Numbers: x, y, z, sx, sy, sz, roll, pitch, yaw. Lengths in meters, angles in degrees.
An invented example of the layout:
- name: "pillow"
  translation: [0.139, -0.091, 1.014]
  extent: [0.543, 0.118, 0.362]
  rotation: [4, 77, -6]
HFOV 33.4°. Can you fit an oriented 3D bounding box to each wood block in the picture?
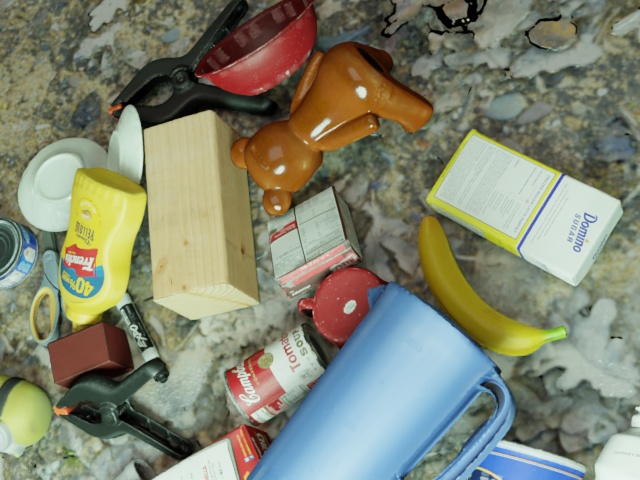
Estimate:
- name: "wood block"
  translation: [-0.133, -0.028, 1.197]
  extent: [0.090, 0.090, 0.206]
  rotation: [-14, 68, 17]

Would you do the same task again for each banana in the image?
- name: "banana"
  translation: [0.155, 0.056, 1.083]
  extent: [0.069, 0.037, 0.198]
  rotation: [-39, 62, -15]

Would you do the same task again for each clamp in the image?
- name: "clamp"
  translation: [-0.215, 0.193, 1.174]
  extent: [0.172, 0.039, 0.120]
  rotation: [-11, 103, 35]
- name: "clamp"
  translation: [-0.154, -0.183, 1.289]
  extent: [0.210, 0.036, 0.164]
  rotation: [-28, 64, 8]

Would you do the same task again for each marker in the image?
- name: "marker"
  translation: [-0.203, 0.112, 1.219]
  extent: [0.020, 0.020, 0.121]
  rotation: [-36, 63, 7]

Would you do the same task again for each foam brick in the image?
- name: "foam brick"
  translation: [-0.262, 0.133, 1.217]
  extent: [0.078, 0.053, 0.051]
  rotation: [-22, 65, 14]

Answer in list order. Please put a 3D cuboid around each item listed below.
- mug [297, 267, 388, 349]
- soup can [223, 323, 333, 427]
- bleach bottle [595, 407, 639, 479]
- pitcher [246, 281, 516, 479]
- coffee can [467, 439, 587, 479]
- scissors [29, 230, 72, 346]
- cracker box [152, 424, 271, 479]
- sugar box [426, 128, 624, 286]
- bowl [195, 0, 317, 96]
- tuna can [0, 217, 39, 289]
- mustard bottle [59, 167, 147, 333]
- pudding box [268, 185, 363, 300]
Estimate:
- name: "mug"
  translation: [0.032, 0.074, 1.099]
  extent: [0.117, 0.081, 0.093]
  rotation: [8, 76, 25]
- name: "soup can"
  translation: [-0.040, 0.140, 1.115]
  extent: [0.102, 0.068, 0.068]
  rotation: [-32, 63, 9]
- name: "bleach bottle"
  translation: [0.283, 0.274, 0.941]
  extent: [0.103, 0.068, 0.251]
  rotation: [7, 73, 24]
- name: "pitcher"
  translation: [0.051, 0.173, 0.977]
  extent: [0.145, 0.149, 0.243]
  rotation: [40, 87, -16]
- name: "coffee can"
  translation: [0.175, 0.259, 0.966]
  extent: [0.103, 0.102, 0.140]
  rotation: [11, 77, 25]
- name: "scissors"
  translation: [-0.310, 0.029, 1.293]
  extent: [0.096, 0.016, 0.202]
  rotation: [-4, 71, 19]
- name: "cracker box"
  translation: [-0.121, 0.313, 1.089]
  extent: [0.214, 0.072, 0.164]
  rotation: [-33, 62, 10]
- name: "sugar box"
  translation: [0.207, -0.034, 1.085]
  extent: [0.176, 0.048, 0.093]
  rotation: [31, 86, 24]
- name: "bowl"
  translation: [-0.060, -0.211, 1.199]
  extent: [0.162, 0.055, 0.162]
  rotation: [-30, 22, 13]
- name: "tuna can"
  translation: [-0.394, 0.015, 1.322]
  extent: [0.086, 0.033, 0.086]
  rotation: [-7, 70, 20]
- name: "mustard bottle"
  translation: [-0.254, 0.020, 1.211]
  extent: [0.096, 0.058, 0.192]
  rotation: [26, 110, 34]
- name: "pudding box"
  translation: [-0.008, 0.001, 1.139]
  extent: [0.090, 0.039, 0.113]
  rotation: [-28, 36, 11]
